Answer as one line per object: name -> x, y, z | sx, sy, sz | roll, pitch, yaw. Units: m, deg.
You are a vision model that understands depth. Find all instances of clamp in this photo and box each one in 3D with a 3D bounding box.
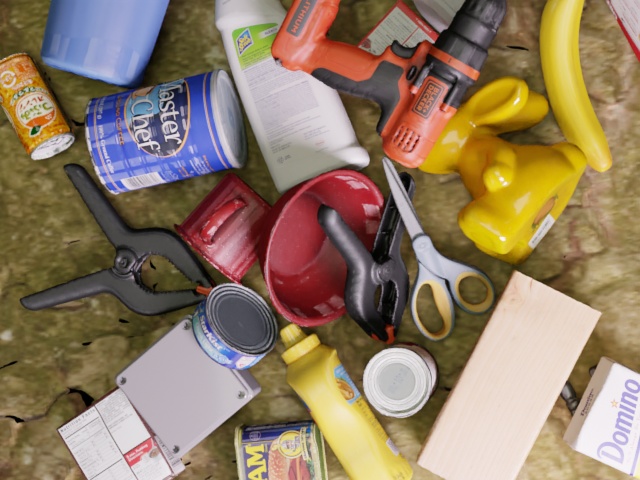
clamp -> -0.206, 0.013, 1.133 | 0.210, 0.036, 0.164 | 12, 91, 9
clamp -> 0.061, 0.018, 1.063 | 0.120, 0.039, 0.171 | -29, 122, -26

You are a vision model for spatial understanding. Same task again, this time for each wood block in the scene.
wood block -> 0.181, 0.140, 1.036 | 0.091, 0.090, 0.206 | 27, 93, 9

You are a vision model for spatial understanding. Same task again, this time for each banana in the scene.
banana -> 0.247, -0.164, 1.045 | 0.037, 0.070, 0.198 | -10, 97, -24

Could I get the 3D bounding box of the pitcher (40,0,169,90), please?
pitcher -> -0.215, -0.287, 1.092 | 0.149, 0.145, 0.243 | 17, 95, 13

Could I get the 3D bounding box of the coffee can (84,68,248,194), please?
coffee can -> -0.156, -0.110, 1.093 | 0.140, 0.102, 0.103 | -11, 87, 10

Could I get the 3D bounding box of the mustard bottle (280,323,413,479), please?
mustard bottle -> 0.018, 0.167, 1.060 | 0.058, 0.096, 0.191 | -33, 84, 8

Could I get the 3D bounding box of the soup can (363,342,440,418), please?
soup can -> 0.080, 0.136, 1.046 | 0.068, 0.102, 0.068 | -1, 87, 10

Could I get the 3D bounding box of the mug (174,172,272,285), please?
mug -> -0.090, -0.016, 1.076 | 0.093, 0.117, 0.081 | 42, 91, 13

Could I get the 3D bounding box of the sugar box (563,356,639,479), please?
sugar box -> 0.332, 0.189, 1.014 | 0.176, 0.048, 0.093 | 24, 92, -4

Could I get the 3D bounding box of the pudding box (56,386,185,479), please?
pudding box -> -0.211, 0.221, 1.130 | 0.090, 0.039, 0.113 | -34, 82, 9

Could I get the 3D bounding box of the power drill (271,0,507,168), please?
power drill -> 0.062, -0.187, 1.010 | 0.188, 0.057, 0.184 | 32, 100, 13

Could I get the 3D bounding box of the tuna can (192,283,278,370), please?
tuna can -> -0.087, 0.088, 1.085 | 0.086, 0.086, 0.034 | 51, 127, 7

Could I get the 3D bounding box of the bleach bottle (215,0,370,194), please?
bleach bottle -> -0.039, -0.178, 1.096 | 0.102, 0.068, 0.251 | -21, 83, 8

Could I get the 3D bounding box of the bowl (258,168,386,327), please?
bowl -> -0.007, 0.001, 1.060 | 0.055, 0.161, 0.162 | 24, 94, 44

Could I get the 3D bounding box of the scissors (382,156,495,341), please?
scissors -> 0.120, 0.006, 1.050 | 0.096, 0.016, 0.202 | -10, 111, -3

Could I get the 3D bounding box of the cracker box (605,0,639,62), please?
cracker box -> 0.300, -0.256, 0.959 | 0.072, 0.213, 0.164 | -28, 85, 6

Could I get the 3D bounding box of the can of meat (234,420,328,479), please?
can of meat -> -0.037, 0.236, 1.090 | 0.084, 0.057, 0.102 | -7, 88, 7

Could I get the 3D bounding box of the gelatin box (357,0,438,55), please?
gelatin box -> 0.078, -0.187, 1.090 | 0.073, 0.030, 0.089 | 44, 97, 7
